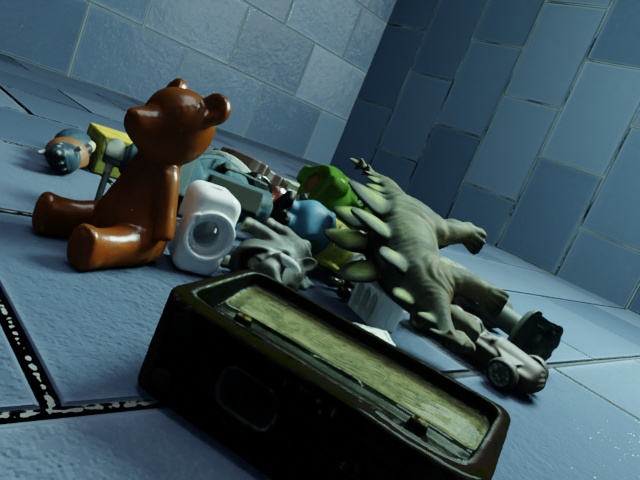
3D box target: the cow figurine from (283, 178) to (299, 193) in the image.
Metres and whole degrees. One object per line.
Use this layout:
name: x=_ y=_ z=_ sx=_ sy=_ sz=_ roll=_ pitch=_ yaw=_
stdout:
cow figurine: x=-0.083 y=-0.102 z=1.208 sx=0.195 sy=0.085 sz=0.127 roll=24 pitch=4 yaw=3

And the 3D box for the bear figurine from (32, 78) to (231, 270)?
bear figurine: x=-0.181 y=-0.074 z=0.539 sx=0.120 sy=0.195 sz=0.132 roll=33 pitch=15 yaw=32

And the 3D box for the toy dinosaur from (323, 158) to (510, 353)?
toy dinosaur: x=0.111 y=-0.004 z=0.704 sx=0.198 sy=0.105 sz=0.472 roll=24 pitch=22 yaw=-12

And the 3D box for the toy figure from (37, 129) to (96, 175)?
toy figure: x=-0.375 y=-0.132 z=0.804 sx=0.057 sy=0.064 sz=0.155 roll=59 pitch=-2 yaw=-26

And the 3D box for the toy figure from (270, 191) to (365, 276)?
toy figure: x=0.000 y=-0.006 z=0.796 sx=0.180 sy=0.082 sz=0.089 roll=32 pitch=-3 yaw=-33

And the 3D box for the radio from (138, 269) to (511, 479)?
radio: x=0.002 y=0.103 z=0.362 sx=0.230 sy=0.073 sz=0.131 roll=26 pitch=11 yaw=20

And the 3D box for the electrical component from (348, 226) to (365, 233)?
electrical component: x=0.062 y=0.017 z=0.903 sx=0.078 sy=0.045 sz=0.102 roll=29 pitch=-24 yaw=-8

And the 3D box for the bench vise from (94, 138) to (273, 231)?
bench vise: x=-0.189 y=-0.067 z=0.733 sx=0.223 sy=0.128 sz=0.241 roll=7 pitch=-4 yaw=-25

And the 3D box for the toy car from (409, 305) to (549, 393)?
toy car: x=0.204 y=0.130 z=0.703 sx=0.089 sy=0.053 sz=0.202 roll=6 pitch=20 yaw=-37

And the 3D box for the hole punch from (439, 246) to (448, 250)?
hole punch: x=0.189 y=0.035 z=1.112 sx=0.142 sy=0.092 sz=0.116 roll=16 pitch=-14 yaw=-18

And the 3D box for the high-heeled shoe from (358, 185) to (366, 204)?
high-heeled shoe: x=0.012 y=-0.064 z=1.025 sx=0.248 sy=0.145 sz=0.086 roll=15 pitch=12 yaw=-42

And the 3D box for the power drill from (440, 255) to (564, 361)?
power drill: x=0.250 y=0.101 z=0.828 sx=0.232 sy=0.086 sz=0.207 roll=31 pitch=0 yaw=-33

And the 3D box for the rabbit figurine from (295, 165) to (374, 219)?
rabbit figurine: x=0.050 y=-0.059 z=0.950 sx=0.159 sy=0.121 sz=0.170 roll=-16 pitch=-42 yaw=44

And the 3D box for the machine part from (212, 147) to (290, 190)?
machine part: x=-0.138 y=-0.109 z=1.024 sx=0.179 sy=0.056 sz=0.179 roll=25 pitch=-14 yaw=6

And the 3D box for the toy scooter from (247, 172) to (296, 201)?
toy scooter: x=-0.087 y=-0.041 z=0.867 sx=0.135 sy=0.075 sz=0.183 roll=-5 pitch=-37 yaw=48

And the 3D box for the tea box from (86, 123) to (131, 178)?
tea box: x=-0.315 y=-0.139 z=0.937 sx=0.169 sy=0.068 sz=0.098 roll=11 pitch=16 yaw=-43

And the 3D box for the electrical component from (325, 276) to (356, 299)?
electrical component: x=0.057 y=0.075 z=0.761 sx=0.094 sy=0.021 sz=0.063 roll=16 pitch=12 yaw=-29

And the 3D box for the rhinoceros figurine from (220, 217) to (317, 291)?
rhinoceros figurine: x=-0.056 y=0.030 z=0.641 sx=0.112 sy=0.073 sz=0.190 roll=34 pitch=9 yaw=3
